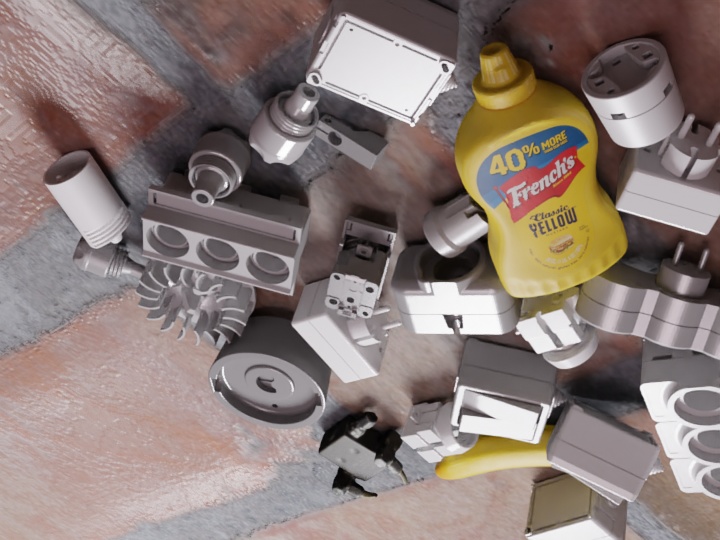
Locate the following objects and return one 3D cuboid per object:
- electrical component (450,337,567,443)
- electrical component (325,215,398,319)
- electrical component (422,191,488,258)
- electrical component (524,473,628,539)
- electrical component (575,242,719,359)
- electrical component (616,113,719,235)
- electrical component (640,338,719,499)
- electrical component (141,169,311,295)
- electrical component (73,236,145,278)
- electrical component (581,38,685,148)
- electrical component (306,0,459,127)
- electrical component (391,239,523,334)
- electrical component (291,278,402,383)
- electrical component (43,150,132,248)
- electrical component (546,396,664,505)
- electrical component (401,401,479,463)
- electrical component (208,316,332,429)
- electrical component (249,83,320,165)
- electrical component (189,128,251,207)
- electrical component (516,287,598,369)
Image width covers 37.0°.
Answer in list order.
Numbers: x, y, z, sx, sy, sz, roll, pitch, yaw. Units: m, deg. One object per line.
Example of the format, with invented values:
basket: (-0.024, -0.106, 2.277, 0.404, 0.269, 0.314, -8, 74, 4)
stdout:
electrical component: (0.130, 0.109, 0.926, 0.096, 0.061, 0.061, 12, 137, 6)
electrical component: (0.000, 0.000, 0.854, 0.042, 0.063, 0.081, 15, 137, 2)
electrical component: (0.077, -0.037, 0.808, 0.040, 0.040, 0.046, 40, 128, -23)
electrical component: (0.215, 0.233, 1.028, 0.061, 0.061, 0.096, 41, 133, -23)
electrical component: (0.238, 0.015, 0.800, 0.138, 0.052, 0.073, 14, 111, 2)
electrical component: (0.216, -0.072, 0.717, 0.066, 0.047, 0.076, 16, 138, 2)
electrical component: (0.293, 0.120, 0.883, 0.089, 0.061, 0.150, -9, 132, 26)
electrical component: (-0.104, -0.032, 0.856, 0.121, 0.063, 0.078, 15, 138, 3)
electrical component: (-0.217, -0.009, 0.939, 0.061, 0.035, 0.035, 22, 138, -8)
electrical component: (0.176, -0.111, 0.686, 0.055, 0.055, 0.047, -13, 134, 29)
electrical component: (0.021, -0.145, 0.702, 0.096, 0.061, 0.061, 21, 138, -15)
electrical component: (0.076, 0.012, 0.848, 0.095, 0.053, 0.059, -1, 135, 19)
electrical component: (-0.001, 0.047, 0.915, 0.076, 0.047, 0.083, -17, 127, 32)
electrical component: (-0.220, -0.054, 0.886, 0.043, 0.043, 0.081, -7, 133, 24)
electrical component: (0.211, 0.158, 0.922, 0.096, 0.062, 0.061, 25, 95, 8)
electrical component: (0.077, 0.148, 0.999, 0.055, 0.048, 0.066, -19, 127, 43)
electrical component: (-0.077, 0.087, 0.973, 0.108, 0.060, 0.108, 9, 137, 9)
electrical component: (-0.050, -0.108, 0.773, 0.043, 0.043, 0.062, 29, 135, -12)
electrical component: (-0.109, -0.074, 0.813, 0.043, 0.062, 0.043, 10, 137, 9)
electrical component: (0.160, 0.045, 0.863, 0.066, 0.048, 0.055, -21, 118, 35)
